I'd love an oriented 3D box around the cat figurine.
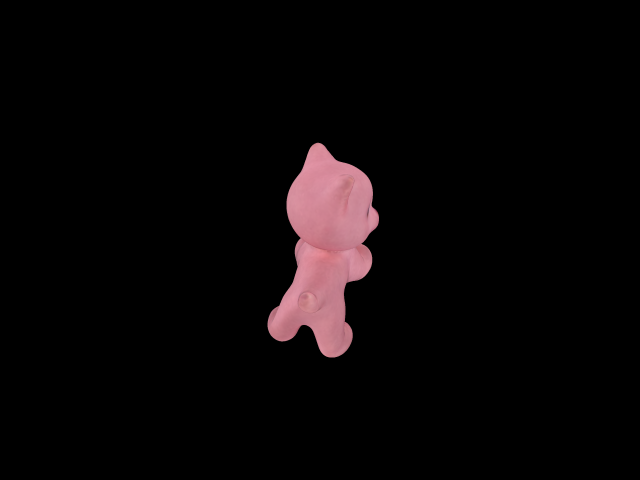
[{"bbox_3d":[0.004,0.001,0.400,0.067,0.118,0.128,11,60,7],"label":"cat figurine"}]
